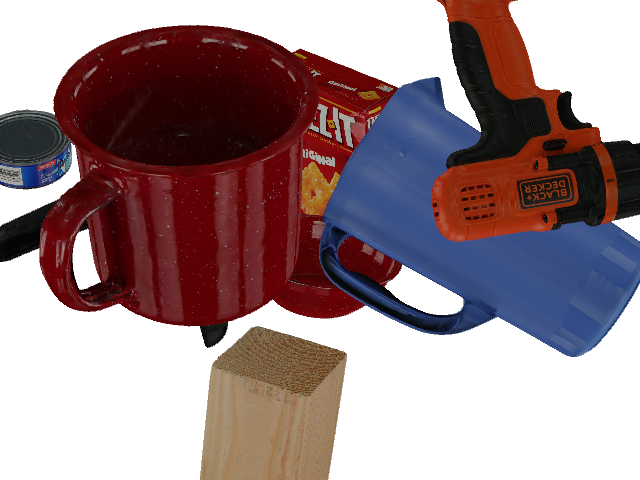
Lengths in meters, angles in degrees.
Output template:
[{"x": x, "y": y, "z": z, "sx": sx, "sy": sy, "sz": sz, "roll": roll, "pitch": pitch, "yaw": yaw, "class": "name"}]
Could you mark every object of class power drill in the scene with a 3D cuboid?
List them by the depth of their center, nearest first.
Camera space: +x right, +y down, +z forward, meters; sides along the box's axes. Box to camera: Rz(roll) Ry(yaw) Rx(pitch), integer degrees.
[{"x": 0.151, "y": -0.100, "z": 0.678, "sx": 0.184, "sy": 0.187, "sz": 0.057, "roll": -10, "pitch": -2, "yaw": -4, "class": "power drill"}]

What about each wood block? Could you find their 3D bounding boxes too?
[{"x": -0.046, "y": 0.191, "z": 0.917, "sx": 0.090, "sy": 0.206, "sz": 0.090, "roll": 15, "pitch": 23, "yaw": 17, "class": "wood block"}]

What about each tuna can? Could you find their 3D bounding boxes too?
[{"x": -0.283, "y": -0.088, "z": 1.029, "sx": 0.086, "sy": 0.034, "sz": 0.086, "roll": 3, "pitch": 42, "yaw": -3, "class": "tuna can"}]

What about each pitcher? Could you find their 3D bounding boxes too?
[{"x": 0.126, "y": -0.003, "z": 0.860, "sx": 0.243, "sy": 0.149, "sz": 0.144, "roll": 32, "pitch": 41, "yaw": 5, "class": "pitcher"}]

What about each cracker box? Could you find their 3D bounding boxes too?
[{"x": 0.014, "y": -0.093, "z": 1.239, "sx": 0.164, "sy": 0.214, "sz": 0.072, "roll": 28, "pitch": 46, "yaw": 36, "class": "cracker box"}]

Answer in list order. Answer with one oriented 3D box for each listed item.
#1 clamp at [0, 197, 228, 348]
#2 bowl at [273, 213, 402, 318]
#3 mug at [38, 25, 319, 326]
[{"x": -0.099, "y": -0.030, "z": 0.732, "sx": 0.164, "sy": 0.209, "sz": 0.036, "roll": 28, "pitch": -33, "yaw": 8, "class": "clamp"}, {"x": -0.003, "y": 0.031, "z": 1.057, "sx": 0.162, "sy": 0.055, "sz": 0.162, "roll": 7, "pitch": 26, "yaw": -4, "class": "bowl"}, {"x": -0.055, "y": -0.016, "z": 0.395, "sx": 0.093, "sy": 0.081, "sz": 0.117, "roll": 26, "pitch": 47, "yaw": 24, "class": "mug"}]
